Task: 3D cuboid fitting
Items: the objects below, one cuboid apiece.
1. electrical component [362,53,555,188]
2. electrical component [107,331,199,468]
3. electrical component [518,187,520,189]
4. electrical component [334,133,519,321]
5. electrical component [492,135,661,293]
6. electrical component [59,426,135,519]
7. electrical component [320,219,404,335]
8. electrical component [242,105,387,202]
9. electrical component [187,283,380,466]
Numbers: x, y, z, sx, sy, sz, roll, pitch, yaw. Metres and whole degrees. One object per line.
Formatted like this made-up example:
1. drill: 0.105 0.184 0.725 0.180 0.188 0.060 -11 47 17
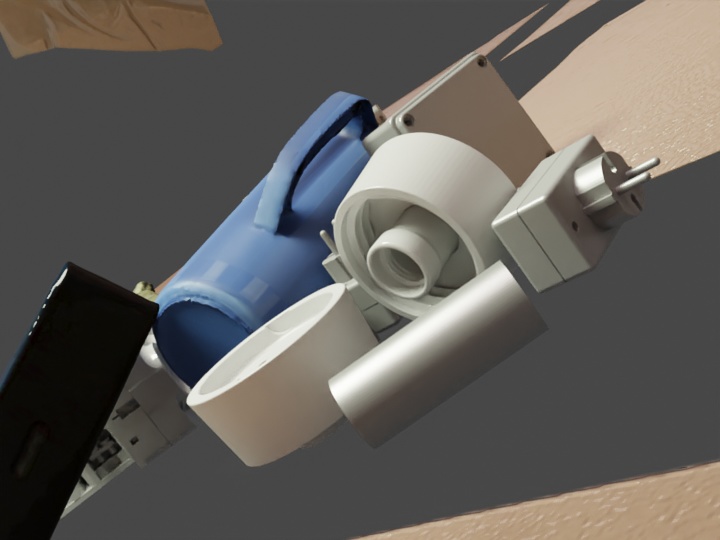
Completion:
1. electrical component: 0.077 -0.089 0.812 0.109 0.108 0.056 -42 8 -31
2. electrical component: -0.177 0.091 0.890 0.062 0.089 0.150 -36 9 -1
3. electrical component: 0.101 -0.038 0.697 0.061 0.035 0.035 -28 12 27
4. electrical component: 0.036 -0.017 0.616 0.108 0.108 0.060 -25 20 49
5. electrical component: 0.124 -0.038 0.570 0.076 0.047 0.083 -29 12 40
6. electrical component: -0.253 0.153 0.949 0.105 0.060 0.186 -38 9 -9
7. electrical component: 0.000 0.000 0.740 0.047 0.076 0.065 -30 11 36
8. electrical component: -0.029 -0.082 1.170 0.186 0.105 0.060 -29 11 36
9. electrical component: -0.035 0.064 0.598 0.108 0.060 0.108 -35 9 7
